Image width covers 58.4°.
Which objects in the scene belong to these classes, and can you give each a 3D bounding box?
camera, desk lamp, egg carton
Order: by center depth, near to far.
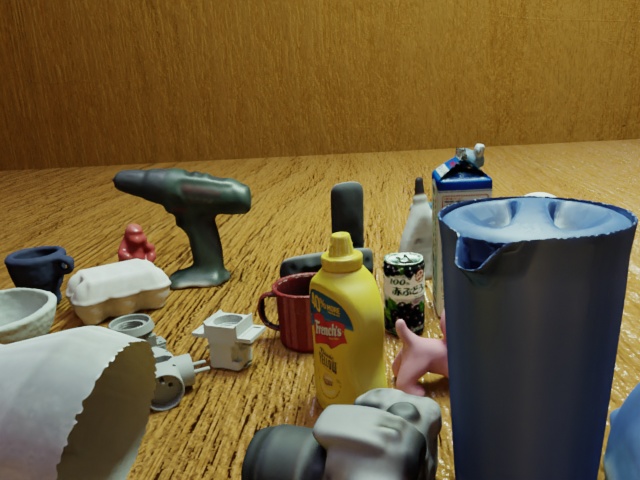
[{"bbox_3d":[-0.201,0.151,0.356,0.203,0.214,0.118,-1,16,10],"label":"desk lamp"},{"bbox_3d":[0.018,0.170,0.450,0.136,0.101,0.143,3,17,22],"label":"camera"},{"bbox_3d":[-0.318,0.079,0.906,0.151,0.069,0.107,-14,19,-32],"label":"egg carton"}]

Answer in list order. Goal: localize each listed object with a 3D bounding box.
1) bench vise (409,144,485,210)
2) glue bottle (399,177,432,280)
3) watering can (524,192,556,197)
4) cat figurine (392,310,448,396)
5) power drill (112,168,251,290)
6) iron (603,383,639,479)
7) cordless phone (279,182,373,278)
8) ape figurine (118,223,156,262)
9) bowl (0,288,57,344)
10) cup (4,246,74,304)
[{"bbox_3d":[0.227,-0.061,1.007,0.206,0.220,0.122,10,20,39],"label":"bench vise"},{"bbox_3d":[0.168,-0.019,0.957,0.078,0.173,0.037,-7,16,-11],"label":"glue bottle"},{"bbox_3d":[0.272,0.035,0.702,0.100,0.194,0.173,11,22,42],"label":"watering can"},{"bbox_3d":[0.141,0.105,0.625,0.128,0.118,0.067,-4,16,-3],"label":"cat figurine"},{"bbox_3d":[-0.231,-0.024,0.996,0.229,0.208,0.075,-5,16,-4],"label":"power drill"},{"bbox_3d":[0.264,0.158,0.366,0.118,0.141,0.259,1,16,16],"label":"iron"},{"bbox_3d":[0.008,0.003,0.890,0.148,0.185,0.094,-8,16,-14],"label":"cordless phone"},{"bbox_3d":[-0.356,0.014,1.103,0.078,0.092,0.075,-16,20,-36],"label":"ape figurine"},{"bbox_3d":[-0.431,0.125,0.755,0.167,0.075,0.167,-3,16,1],"label":"bowl"},{"bbox_3d":[-0.445,0.065,0.936,0.117,0.095,0.092,1,17,17],"label":"cup"}]
